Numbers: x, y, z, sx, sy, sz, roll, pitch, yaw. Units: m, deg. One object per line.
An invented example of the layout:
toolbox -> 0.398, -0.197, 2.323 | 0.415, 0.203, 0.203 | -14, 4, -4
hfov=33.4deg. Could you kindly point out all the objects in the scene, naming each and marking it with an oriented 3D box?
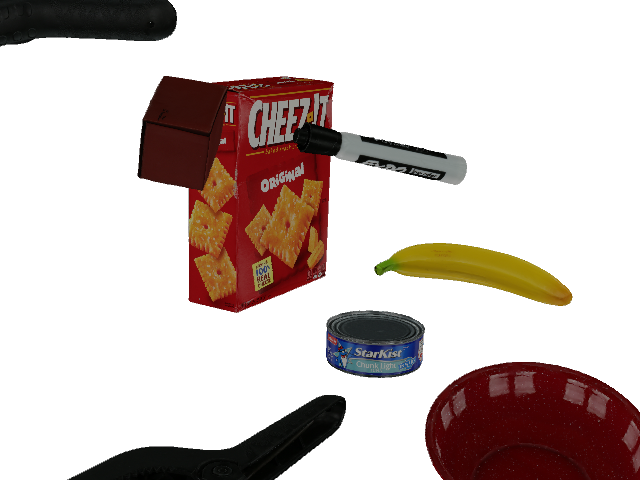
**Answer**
banana -> 0.157, 0.034, 1.093 | 0.198, 0.037, 0.069 | 7, 37, 10
foam brick -> -0.105, -0.084, 0.819 | 0.053, 0.051, 0.078 | 11, 35, 0
tuna can -> 0.047, 0.090, 0.930 | 0.086, 0.034, 0.086 | 2, 14, -1
clamp -> -0.173, -0.137, 0.617 | 0.171, 0.039, 0.120 | -4, 22, -11
bowl -> 0.155, 0.159, 0.765 | 0.162, 0.055, 0.162 | -1, 36, 0
marker -> 0.038, -0.055, 0.674 | 0.121, 0.020, 0.020 | 10, -4, -26
clamp -> -0.051, 0.133, 0.575 | 0.209, 0.036, 0.165 | -1, 19, -14
cracker box -> -0.057, -0.051, 1.070 | 0.072, 0.214, 0.163 | 11, 16, 31
